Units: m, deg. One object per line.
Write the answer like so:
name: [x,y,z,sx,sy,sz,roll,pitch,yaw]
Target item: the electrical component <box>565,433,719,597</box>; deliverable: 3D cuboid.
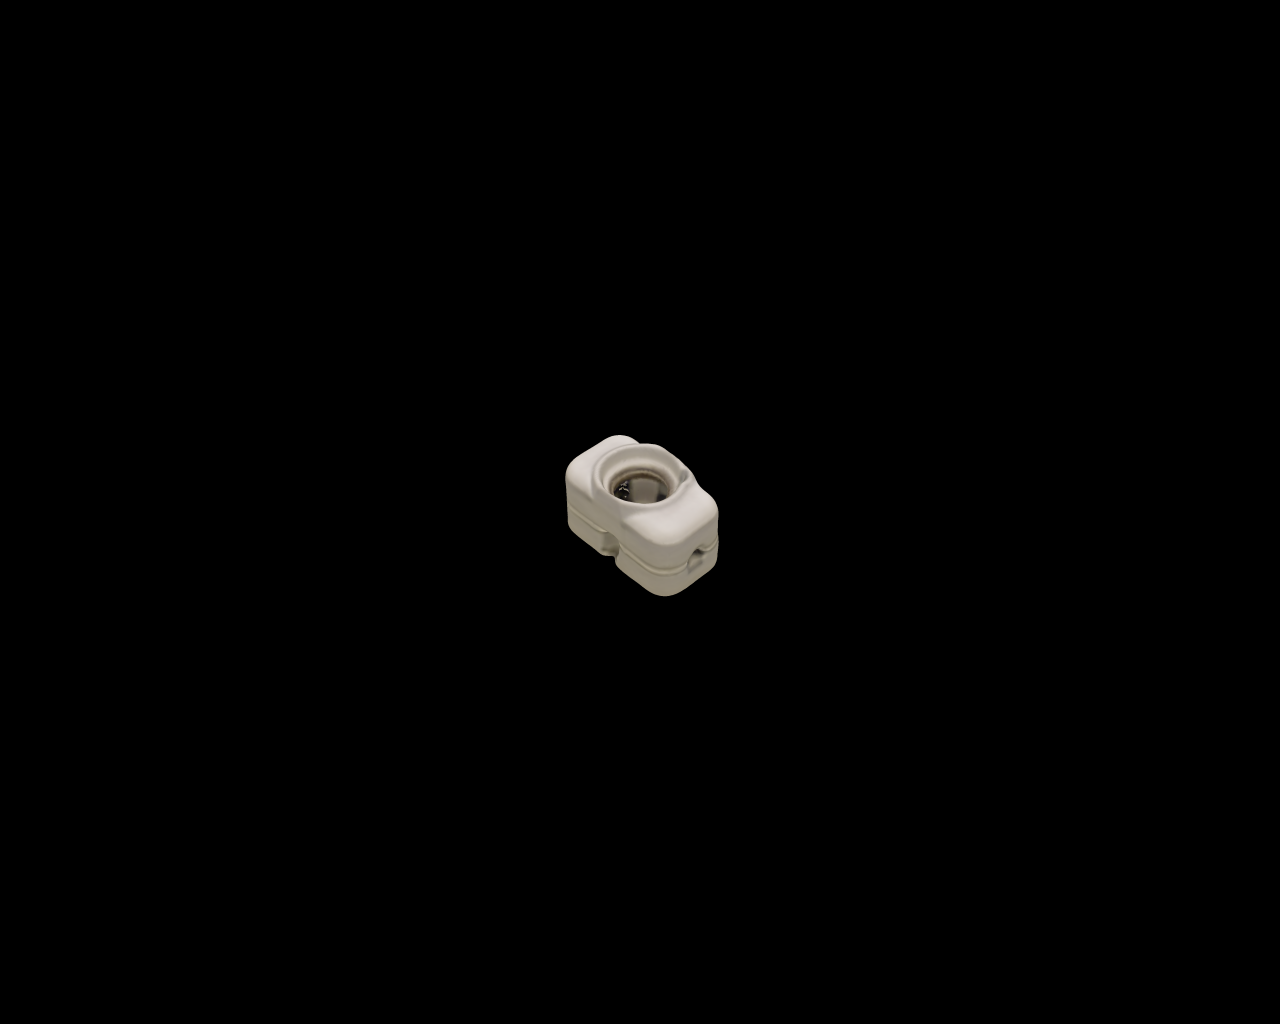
electrical component: [0.001,-0.003,0.650,0.054,0.059,0.095,-33,54,-29]
